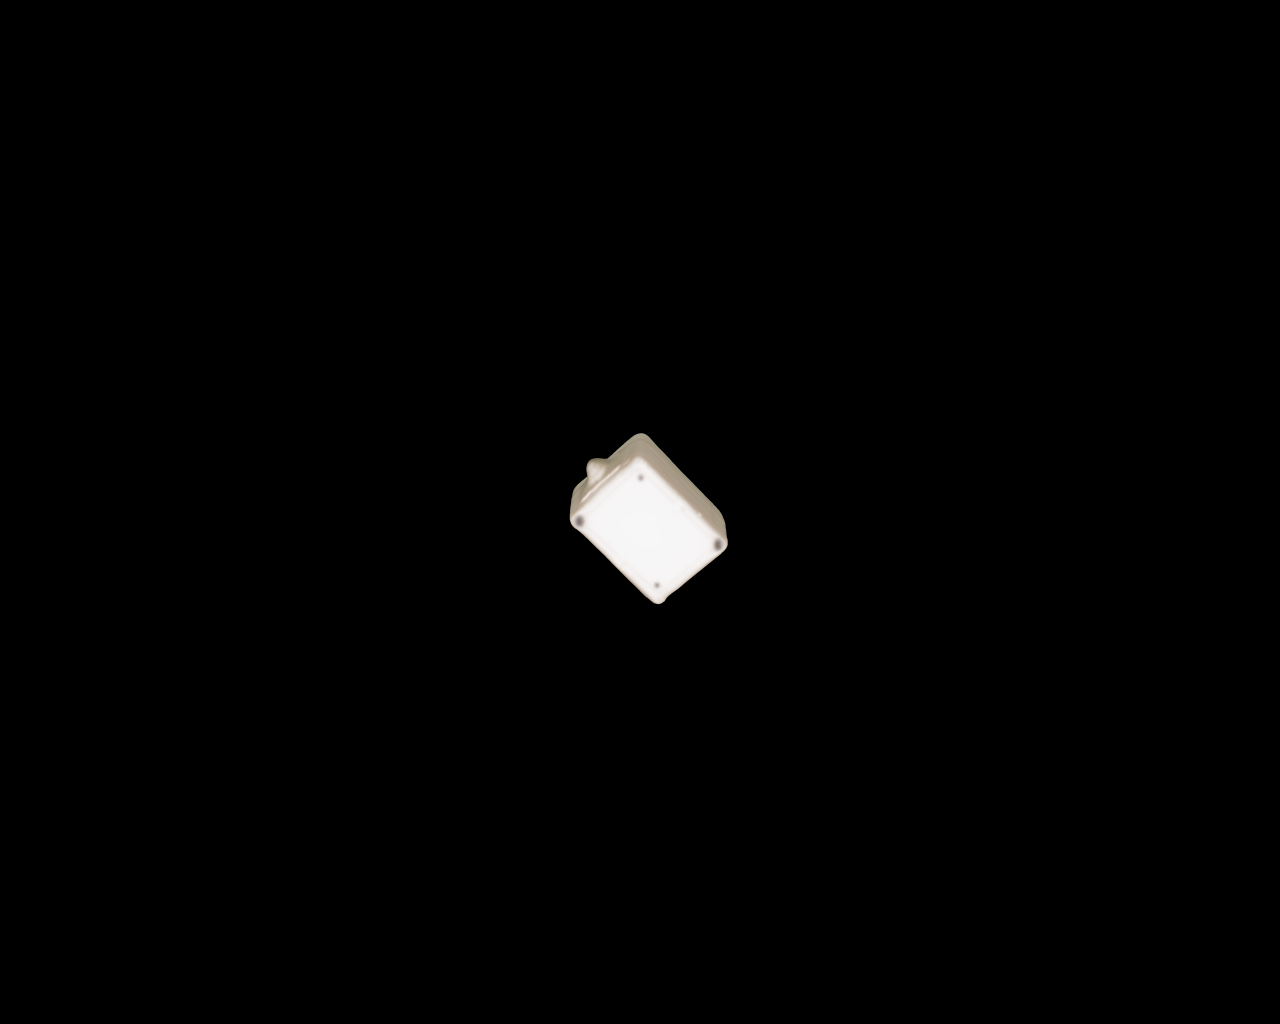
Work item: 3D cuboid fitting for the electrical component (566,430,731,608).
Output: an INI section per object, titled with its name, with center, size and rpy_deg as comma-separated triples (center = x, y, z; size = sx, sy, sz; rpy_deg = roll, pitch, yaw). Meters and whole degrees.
[electrical component]
center = 0.001, -0.003, 0.650
size = 0.061, 0.096, 0.061
rpy_deg = -41, 15, 14
